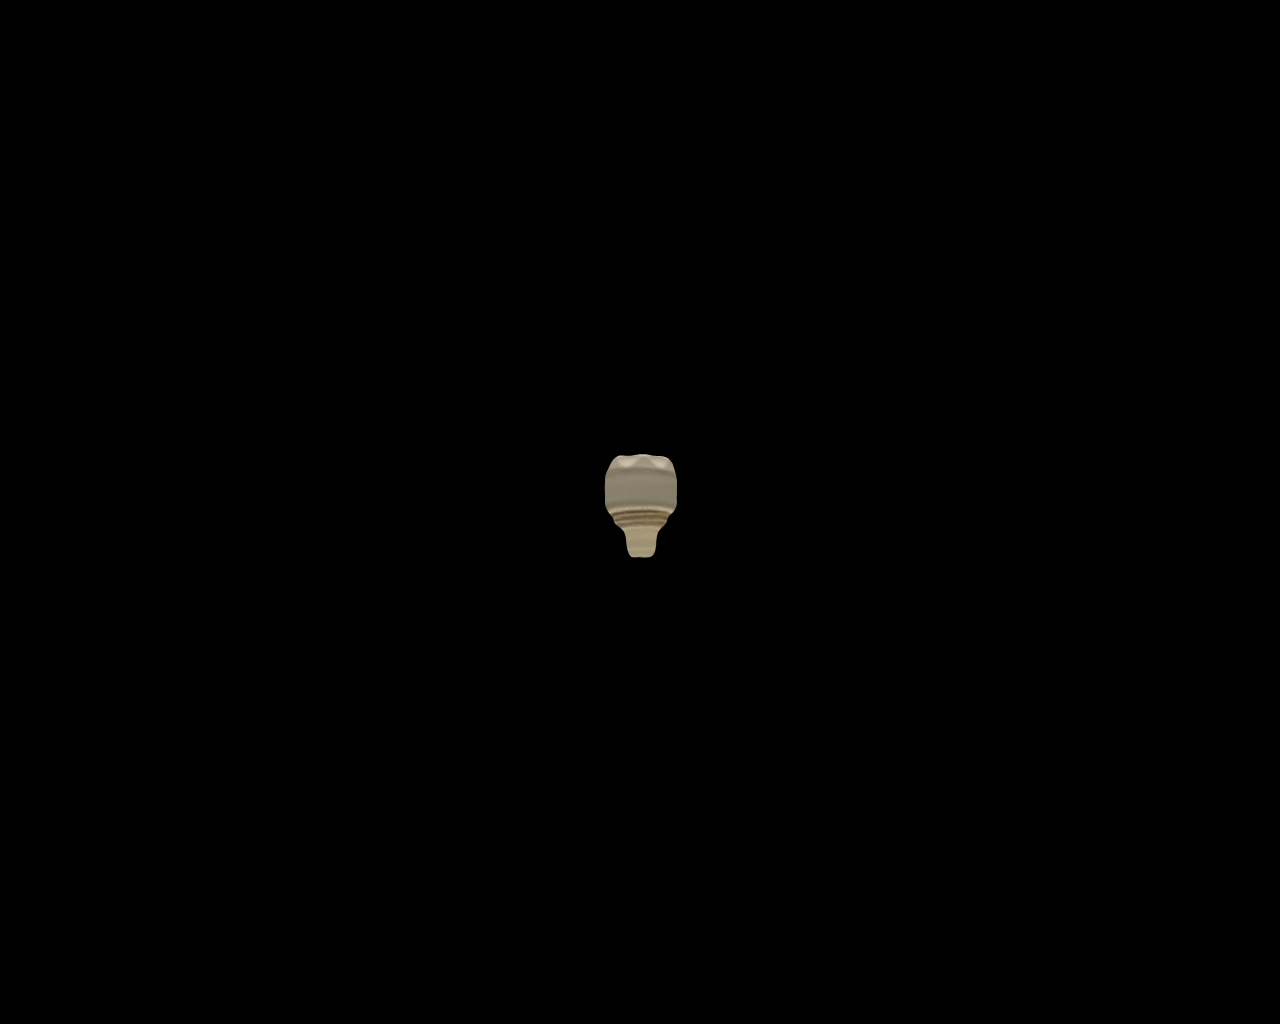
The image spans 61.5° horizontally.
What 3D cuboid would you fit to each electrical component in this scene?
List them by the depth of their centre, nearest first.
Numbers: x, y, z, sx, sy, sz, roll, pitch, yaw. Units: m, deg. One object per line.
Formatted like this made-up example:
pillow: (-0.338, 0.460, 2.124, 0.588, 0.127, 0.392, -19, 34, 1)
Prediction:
electrical component: (0.001, -0.003, 0.650, 0.043, 0.062, 0.043, 0, -7, 0)
